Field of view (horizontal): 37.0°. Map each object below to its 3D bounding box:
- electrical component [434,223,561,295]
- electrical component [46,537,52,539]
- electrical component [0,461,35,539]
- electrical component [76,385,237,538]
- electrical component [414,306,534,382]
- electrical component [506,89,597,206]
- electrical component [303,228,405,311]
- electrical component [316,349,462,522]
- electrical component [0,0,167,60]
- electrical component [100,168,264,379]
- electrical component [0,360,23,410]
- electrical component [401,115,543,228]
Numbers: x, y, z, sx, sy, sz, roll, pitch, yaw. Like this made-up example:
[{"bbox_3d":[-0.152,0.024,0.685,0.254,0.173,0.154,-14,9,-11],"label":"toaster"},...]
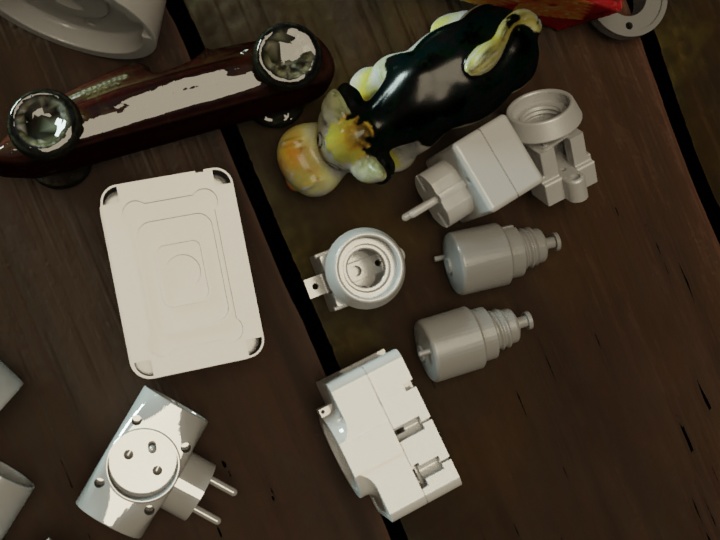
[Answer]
[{"bbox_3d":[0.088,-0.010,0.675,0.078,0.040,0.040,-12,89,-12],"label":"electrical component"},{"bbox_3d":[-0.189,0.190,0.597,0.081,0.064,0.042,-42,94,-11],"label":"electrical component"},{"bbox_3d":[-0.224,0.147,0.603,0.043,0.043,0.081,32,82,-8],"label":"electrical component"},{"bbox_3d":[-0.111,0.120,0.626,0.079,0.044,0.077,31,81,-8],"label":"electrical component"},{"bbox_3d":[0.070,0.042,0.668,0.078,0.040,0.040,-16,90,-12],"label":"electrical component"},{"bbox_3d":[0.117,-0.079,0.670,0.048,0.066,0.055,-27,126,-11],"label":"electrical component"},{"bbox_3d":[0.000,0.000,0.649,0.066,0.055,0.048,-21,91,-12],"label":"electrical component"},{"bbox_3d":[0.013,0.100,0.648,0.056,0.050,0.089,-26,91,-12],"label":"electrical component"},{"bbox_3d":[-0.158,-0.171,0.605,0.108,0.108,0.060,18,78,-10],"label":"electrical component"},{"bbox_3d":[-0.104,0.003,0.628,0.078,0.057,0.113,-11,89,-12],"label":"electrical component"},{"bbox_3d":[-0.224,0.067,0.603,0.047,0.055,0.055,43,80,-10],"label":"electrical component"},{"bbox_3d":[0.060,-0.051,0.658,0.077,0.066,0.047,-32,93,-11],"label":"electrical component"}]
